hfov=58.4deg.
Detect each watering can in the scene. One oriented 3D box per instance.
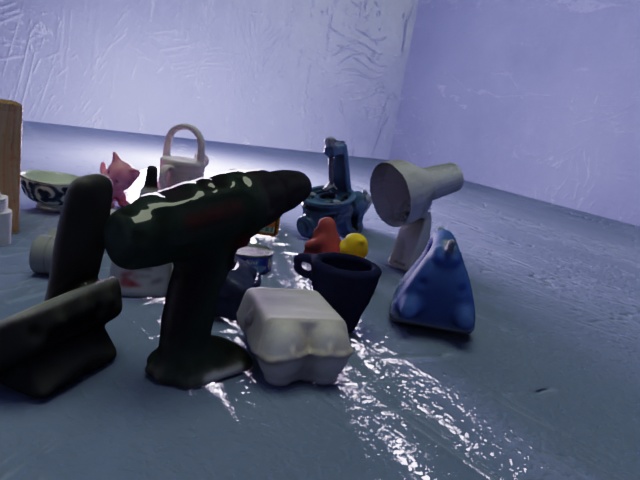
[{"bbox_3d":[-0.303,-0.160,1.266,0.101,0.194,0.172,7,13,-8],"label":"watering can"}]

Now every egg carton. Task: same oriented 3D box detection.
[{"bbox_3d":[-0.033,0.101,0.632,0.107,0.069,0.150,4,14,-22],"label":"egg carton"}]

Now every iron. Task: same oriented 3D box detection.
[{"bbox_3d":[0.174,0.044,0.861,0.118,0.141,0.258,10,13,4],"label":"iron"}]

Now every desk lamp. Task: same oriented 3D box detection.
[{"bbox_3d":[0.189,-0.046,1.090,0.204,0.213,0.117,0,16,-34],"label":"desk lamp"}]

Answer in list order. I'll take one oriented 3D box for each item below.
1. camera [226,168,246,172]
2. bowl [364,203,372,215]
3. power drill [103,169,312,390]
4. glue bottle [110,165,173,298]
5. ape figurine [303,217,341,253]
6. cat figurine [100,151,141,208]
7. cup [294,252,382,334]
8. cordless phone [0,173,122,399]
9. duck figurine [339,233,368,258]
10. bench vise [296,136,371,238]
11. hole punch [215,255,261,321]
[{"bbox_3d":[-0.171,-0.109,1.348,0.136,0.101,0.143,11,13,7],"label":"camera"},{"bbox_3d":[0.042,-0.080,1.430,0.167,0.075,0.167,9,13,-2],"label":"bowl"},{"bbox_3d":[-0.104,0.031,0.573,0.075,0.208,0.230,20,17,37],"label":"power drill"},{"bbox_3d":[-0.226,-0.011,0.740,0.078,0.173,0.037,4,14,-22],"label":"glue bottle"},{"bbox_3d":[0.009,0.004,1.020,0.078,0.092,0.076,3,15,-25],"label":"ape figurine"},{"bbox_3d":[-0.436,-0.132,1.219,0.127,0.118,0.067,21,18,40],"label":"cat figurine"},{"bbox_3d":[0.014,0.069,0.743,0.117,0.095,0.092,14,14,17],"label":"cup"},{"bbox_3d":[-0.244,0.032,0.520,0.094,0.185,0.148,12,13,10],"label":"cordless phone"},{"bbox_3d":[0.057,0.033,0.944,0.078,0.086,0.104,4,14,-23],"label":"duck figurine"},{"bbox_3d":[0.035,-0.116,1.262,0.121,0.220,0.208,15,14,22],"label":"bench vise"},{"bbox_3d":[-0.127,0.046,0.749,0.101,0.091,0.108,9,13,-4],"label":"hole punch"}]
